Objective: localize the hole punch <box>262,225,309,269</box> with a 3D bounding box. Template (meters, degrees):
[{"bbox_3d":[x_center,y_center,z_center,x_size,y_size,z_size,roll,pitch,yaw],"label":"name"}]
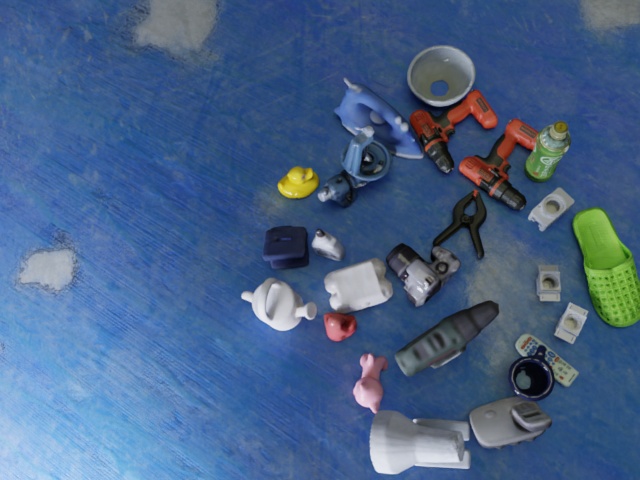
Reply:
[{"bbox_3d":[-0.084,0.012,1.383,0.108,0.091,0.101,-6,73,7],"label":"hole punch"}]

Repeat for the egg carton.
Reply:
[{"bbox_3d":[0.090,0.109,1.338,0.150,0.069,0.107,-19,72,3],"label":"egg carton"}]

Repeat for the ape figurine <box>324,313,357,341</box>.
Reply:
[{"bbox_3d":[0.041,0.191,1.310,0.077,0.092,0.076,36,82,17],"label":"ape figurine"}]

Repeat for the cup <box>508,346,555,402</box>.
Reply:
[{"bbox_3d":[0.446,0.284,1.218,0.091,0.095,0.118,21,78,14],"label":"cup"}]

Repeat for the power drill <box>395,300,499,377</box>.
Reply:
[{"bbox_3d":[0.265,0.210,1.208,0.229,0.208,0.075,-32,71,-1],"label":"power drill"}]

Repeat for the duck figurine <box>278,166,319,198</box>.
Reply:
[{"bbox_3d":[-0.058,-0.152,1.429,0.104,0.086,0.077,-16,72,4],"label":"duck figurine"}]

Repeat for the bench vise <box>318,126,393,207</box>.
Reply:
[{"bbox_3d":[0.087,-0.167,1.340,0.121,0.220,0.207,30,81,16],"label":"bench vise"}]

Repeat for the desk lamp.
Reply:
[{"bbox_3d":[0.208,0.408,1.156,0.203,0.214,0.118,0,74,9],"label":"desk lamp"}]

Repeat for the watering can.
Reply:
[{"bbox_3d":[-0.094,0.141,1.292,0.172,0.194,0.101,-9,72,6],"label":"watering can"}]

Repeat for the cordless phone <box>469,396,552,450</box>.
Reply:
[{"bbox_3d":[0.385,0.370,1.154,0.147,0.185,0.094,-20,72,3],"label":"cordless phone"}]

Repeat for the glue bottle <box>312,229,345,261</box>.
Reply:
[{"bbox_3d":[0.012,0.005,1.326,0.078,0.173,0.037,18,77,14],"label":"glue bottle"}]

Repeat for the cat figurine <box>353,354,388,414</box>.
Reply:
[{"bbox_3d":[0.109,0.310,1.251,0.067,0.118,0.128,4,75,11],"label":"cat figurine"}]

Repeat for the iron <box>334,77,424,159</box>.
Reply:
[{"bbox_3d":[0.154,-0.303,1.411,0.257,0.141,0.119,38,83,17],"label":"iron"}]

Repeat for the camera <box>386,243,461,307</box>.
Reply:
[{"bbox_3d":[0.229,0.059,1.314,0.143,0.101,0.136,-43,72,-5],"label":"camera"}]

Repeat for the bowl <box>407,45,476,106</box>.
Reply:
[{"bbox_3d":[0.306,-0.403,1.451,0.167,0.075,0.167,-2,73,8],"label":"bowl"}]
